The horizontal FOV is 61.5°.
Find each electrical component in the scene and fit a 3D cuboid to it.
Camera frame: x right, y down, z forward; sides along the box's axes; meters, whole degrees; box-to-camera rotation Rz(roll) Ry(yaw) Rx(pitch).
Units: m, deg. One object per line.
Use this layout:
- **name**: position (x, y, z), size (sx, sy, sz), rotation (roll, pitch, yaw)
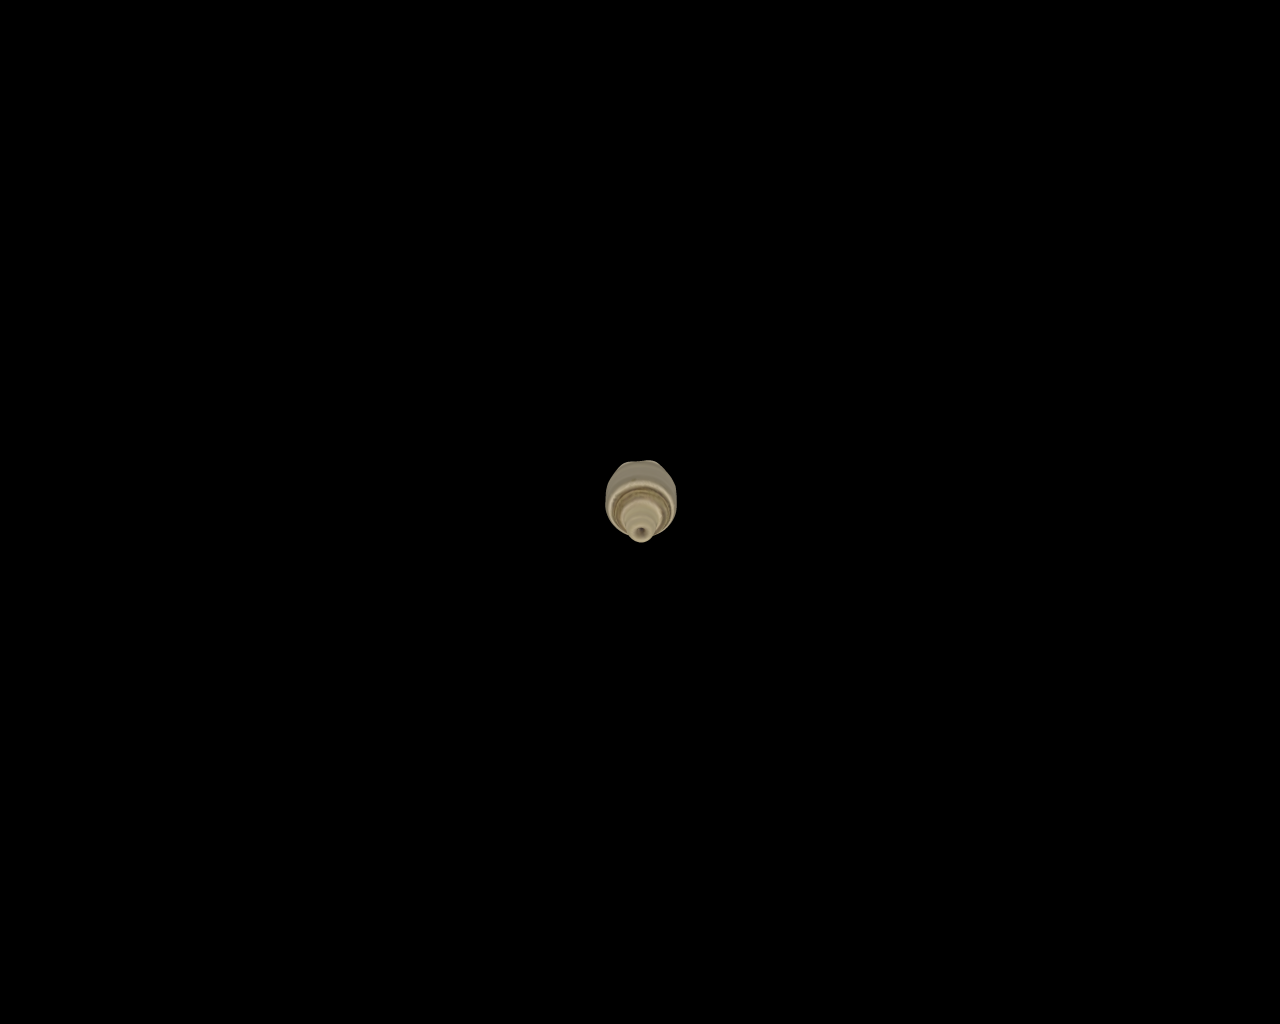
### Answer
- **electrical component**: position (0.001, -0.003, 0.650), size (0.043, 0.043, 0.062), rotation (0, 30, 0)
